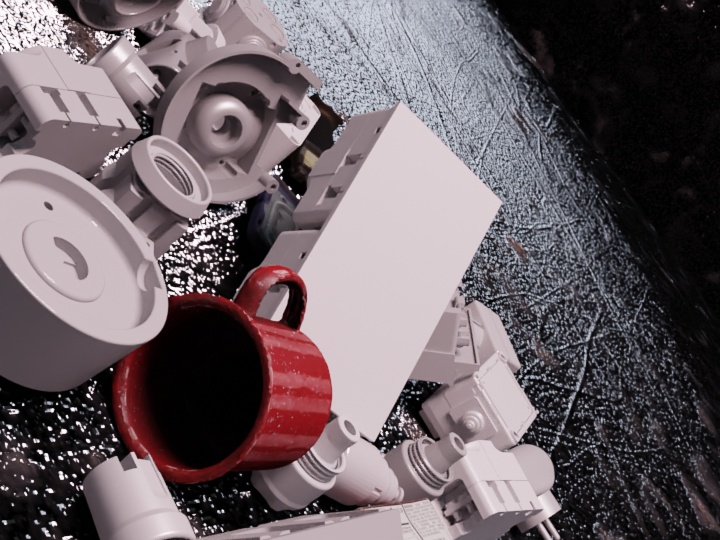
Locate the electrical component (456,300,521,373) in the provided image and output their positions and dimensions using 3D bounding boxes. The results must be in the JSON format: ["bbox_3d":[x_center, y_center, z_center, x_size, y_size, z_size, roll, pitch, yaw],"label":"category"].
[{"bbox_3d":[0.095,0.062,0.959,0.077,0.047,0.065,33,27,-40],"label":"electrical component"}]

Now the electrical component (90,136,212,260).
[{"bbox_3d":[-0.127,-0.043,0.647,0.058,0.057,0.078,38,24,-33],"label":"electrical component"}]

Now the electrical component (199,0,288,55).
[{"bbox_3d":[-0.108,-0.217,0.984,0.080,0.051,0.080,43,22,-22],"label":"electrical component"}]

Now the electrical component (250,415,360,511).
[{"bbox_3d":[-0.028,0.105,0.604,0.043,0.062,0.043,43,22,-22],"label":"electrical component"}]

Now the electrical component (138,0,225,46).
[{"bbox_3d":[-0.142,-0.189,0.866,0.055,0.048,0.066,40,-5,-40],"label":"electrical component"}]

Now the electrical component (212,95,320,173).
[{"bbox_3d":[-0.085,-0.124,0.871,0.078,0.057,0.113,48,21,-12],"label":"electrical component"}]

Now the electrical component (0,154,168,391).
[{"bbox_3d":[-0.151,0.006,0.507,0.108,0.060,0.108,43,22,-22],"label":"electrical component"}]

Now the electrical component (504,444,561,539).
[{"bbox_3d":[0.131,0.179,0.844,0.079,0.044,0.077,58,21,14],"label":"electrical component"}]

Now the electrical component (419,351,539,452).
[{"bbox_3d":[0.090,0.113,0.842,0.061,0.061,0.096,59,23,3],"label":"electrical component"}]

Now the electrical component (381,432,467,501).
[{"bbox_3d":[0.041,0.130,0.709,0.048,0.062,0.048,43,22,-22],"label":"electrical component"}]

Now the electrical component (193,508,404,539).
[{"bbox_3d":[-0.038,0.158,0.465,0.150,0.062,0.089,10,71,-60],"label":"electrical component"}]

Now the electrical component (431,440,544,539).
[{"bbox_3d":[0.083,0.159,0.768,0.089,0.050,0.055,17,40,-57],"label":"electrical component"}]

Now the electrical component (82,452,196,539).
[{"bbox_3d":[-0.100,0.110,0.478,0.040,0.040,0.046,23,29,-53],"label":"electrical component"}]

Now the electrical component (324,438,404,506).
[{"bbox_3d":[-0.002,0.125,0.658,0.078,0.040,0.040,36,26,-37],"label":"electrical component"}]

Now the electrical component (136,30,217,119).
[{"bbox_3d":[-0.126,-0.151,0.801,0.077,0.079,0.043,-89,162,-60],"label":"electrical component"}]

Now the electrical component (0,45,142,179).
[{"bbox_3d":[-0.180,-0.091,0.621,0.055,0.050,0.089,56,21,11],"label":"electrical component"}]

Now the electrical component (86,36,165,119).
[{"bbox_3d":[-0.163,-0.132,0.744,0.046,0.040,0.040,49,20,-23],"label":"electrical component"}]

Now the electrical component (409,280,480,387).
[{"bbox_3d":[0.054,0.037,0.850,0.079,0.063,0.121,7,18,0],"label":"electrical component"}]

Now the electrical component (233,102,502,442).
[{"bbox_3d":[0.000,0.000,0.695,0.105,0.060,0.186,41,68,-28],"label":"electrical component"}]

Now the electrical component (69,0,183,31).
[{"bbox_3d":[-0.176,-0.224,0.793,0.099,0.099,0.064,6,55,-63],"label":"electrical component"}]
